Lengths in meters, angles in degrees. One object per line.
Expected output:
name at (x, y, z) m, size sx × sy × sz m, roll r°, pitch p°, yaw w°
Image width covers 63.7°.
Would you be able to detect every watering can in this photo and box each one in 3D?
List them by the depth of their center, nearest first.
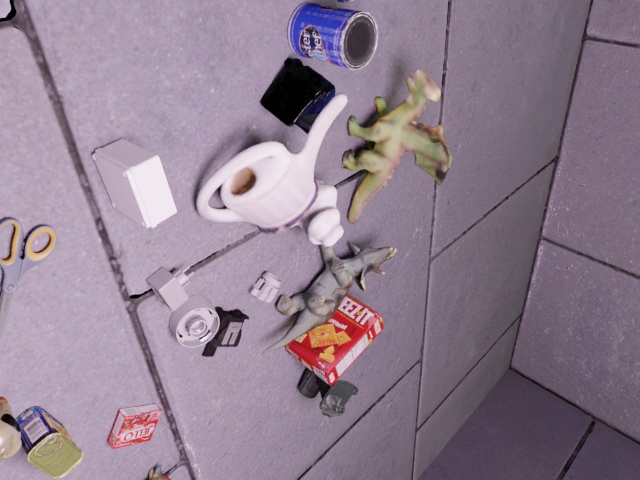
watering can at (-0.065, -0.124, 0.976) m, size 0.346 × 0.106 × 0.221 m, roll -32°, pitch 152°, yaw 9°

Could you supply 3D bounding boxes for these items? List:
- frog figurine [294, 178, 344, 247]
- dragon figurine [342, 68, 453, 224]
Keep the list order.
frog figurine at (0.003, -0.056, 1.121) m, size 0.122 × 0.161 × 0.136 m, roll 4°, pitch 109°, yaw -52°
dragon figurine at (0.185, -0.194, 1.198) m, size 0.123 × 0.244 × 0.403 m, roll -24°, pitch 127°, yaw -46°
